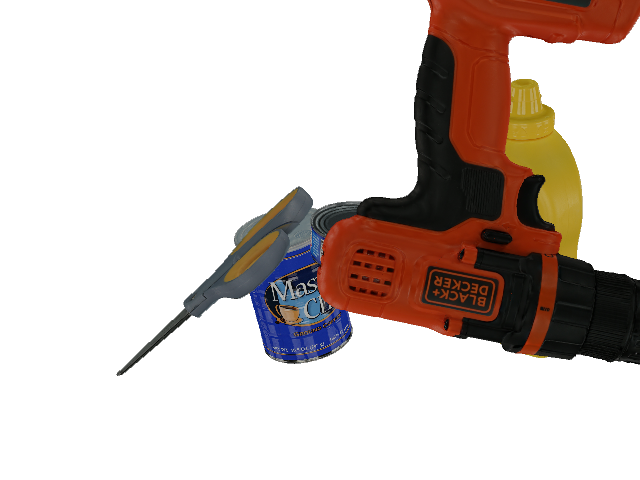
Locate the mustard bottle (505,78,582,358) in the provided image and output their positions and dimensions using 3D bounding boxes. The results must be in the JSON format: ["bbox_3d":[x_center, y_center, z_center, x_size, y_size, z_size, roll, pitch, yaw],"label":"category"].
[{"bbox_3d":[0.141,-0.019,0.747,0.058,0.192,0.096,-16,29,-22],"label":"mustard bottle"}]

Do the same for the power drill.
[{"bbox_3d":[0.103,-0.039,0.513,0.184,0.188,0.057,11,3,-2],"label":"power drill"}]

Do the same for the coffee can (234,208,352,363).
[{"bbox_3d":[-0.028,0.048,1.166,0.103,0.140,0.103,-11,25,5],"label":"coffee can"}]

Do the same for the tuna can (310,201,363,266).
[{"bbox_3d":[0.033,-0.002,0.939,0.086,0.034,0.086,1,26,-1],"label":"tuna can"}]

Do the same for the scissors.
[{"bbox_3d":[-0.077,0.043,0.713,0.016,0.202,0.096,41,13,-13],"label":"scissors"}]
